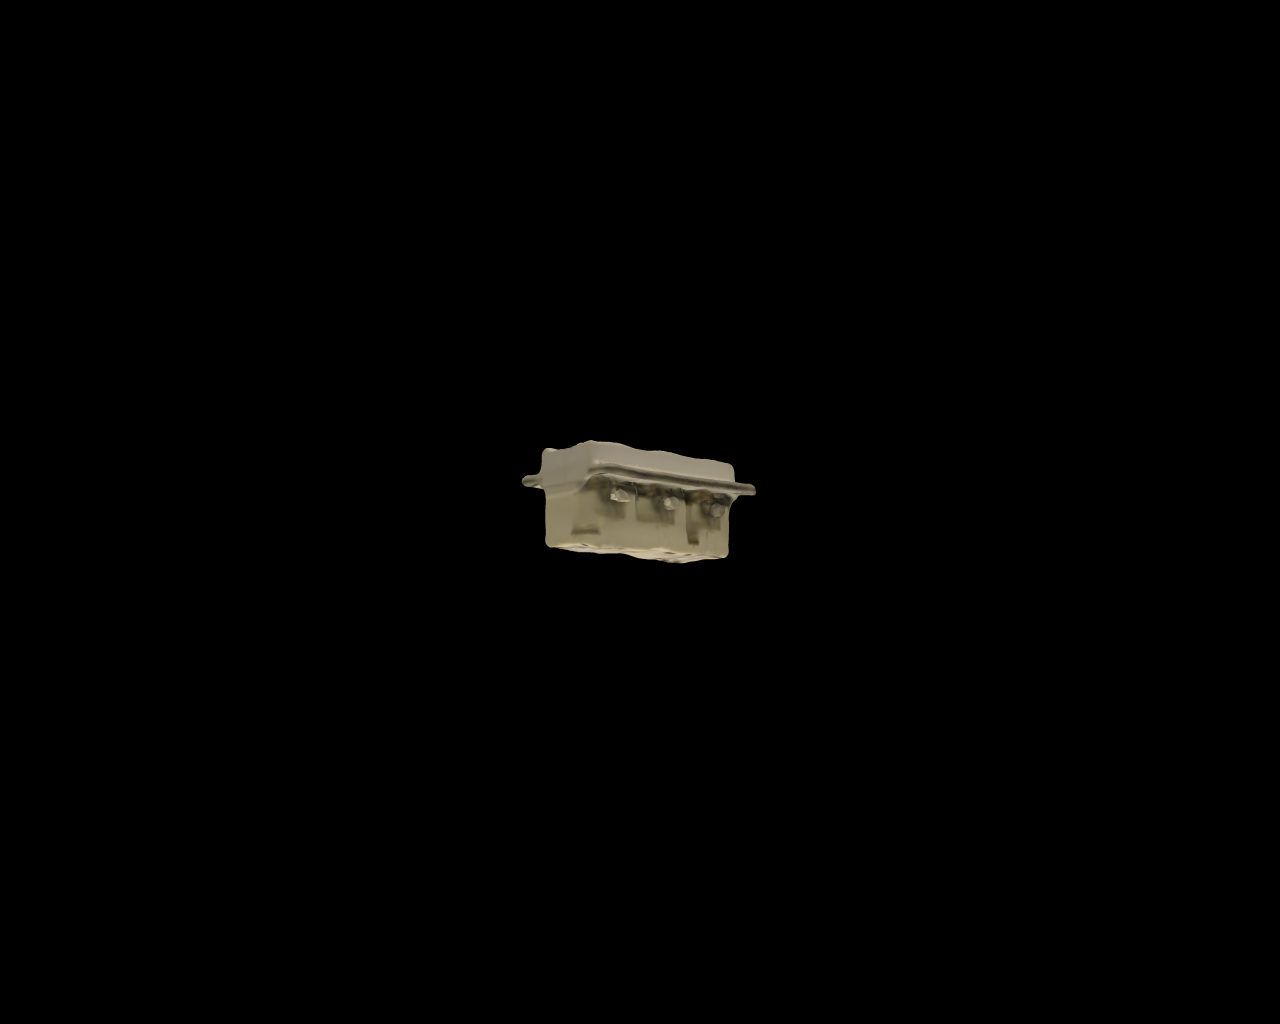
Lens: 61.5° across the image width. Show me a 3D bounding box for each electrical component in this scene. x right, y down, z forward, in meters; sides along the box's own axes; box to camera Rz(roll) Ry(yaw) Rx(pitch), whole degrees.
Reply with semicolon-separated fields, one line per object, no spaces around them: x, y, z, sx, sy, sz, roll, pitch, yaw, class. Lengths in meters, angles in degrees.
0.001;-0.003;0.650;0.121;0.063;0.078;8;-11;-43;electrical component
